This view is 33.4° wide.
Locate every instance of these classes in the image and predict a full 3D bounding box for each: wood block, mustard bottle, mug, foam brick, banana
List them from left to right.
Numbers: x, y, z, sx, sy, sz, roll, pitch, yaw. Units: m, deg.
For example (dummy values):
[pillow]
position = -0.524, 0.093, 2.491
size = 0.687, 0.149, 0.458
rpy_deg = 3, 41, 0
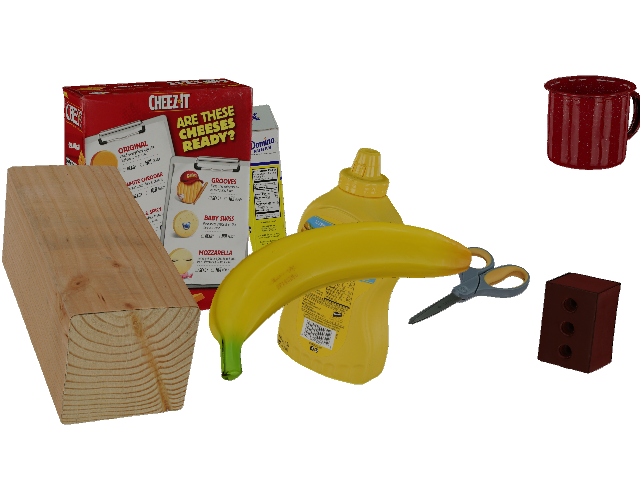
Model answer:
[wood block]
position = -0.169, 0.031, 0.788
size = 0.090, 0.091, 0.206
rpy_deg = -3, 32, -28
[banana]
position = 0.004, 0.023, 0.653
size = 0.197, 0.070, 0.037
rpy_deg = -23, -17, -31
[mustard bottle]
position = 0.023, 0.017, 0.887
size = 0.096, 0.192, 0.058
rpy_deg = 23, 23, 31
[foam brick]
position = 0.234, 0.074, 0.968
size = 0.053, 0.078, 0.051
rpy_deg = 13, 17, 36
[mug]
position = 0.291, -0.125, 1.123
size = 0.117, 0.081, 0.093
rpy_deg = -12, 23, -25

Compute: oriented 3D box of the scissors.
[scissors]
position = 0.155, 0.048, 1.228
size = 0.201, 0.016, 0.096
rpy_deg = -10, 40, -33

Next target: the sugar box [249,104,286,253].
[sugar box]
position = -0.071, -0.067, 1.301
size = 0.048, 0.176, 0.093
rpy_deg = -9, 25, -6

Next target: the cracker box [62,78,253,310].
[cracker box]
position = -0.151, -0.038, 0.993
size = 0.163, 0.214, 0.072
rpy_deg = -8, 19, -30
